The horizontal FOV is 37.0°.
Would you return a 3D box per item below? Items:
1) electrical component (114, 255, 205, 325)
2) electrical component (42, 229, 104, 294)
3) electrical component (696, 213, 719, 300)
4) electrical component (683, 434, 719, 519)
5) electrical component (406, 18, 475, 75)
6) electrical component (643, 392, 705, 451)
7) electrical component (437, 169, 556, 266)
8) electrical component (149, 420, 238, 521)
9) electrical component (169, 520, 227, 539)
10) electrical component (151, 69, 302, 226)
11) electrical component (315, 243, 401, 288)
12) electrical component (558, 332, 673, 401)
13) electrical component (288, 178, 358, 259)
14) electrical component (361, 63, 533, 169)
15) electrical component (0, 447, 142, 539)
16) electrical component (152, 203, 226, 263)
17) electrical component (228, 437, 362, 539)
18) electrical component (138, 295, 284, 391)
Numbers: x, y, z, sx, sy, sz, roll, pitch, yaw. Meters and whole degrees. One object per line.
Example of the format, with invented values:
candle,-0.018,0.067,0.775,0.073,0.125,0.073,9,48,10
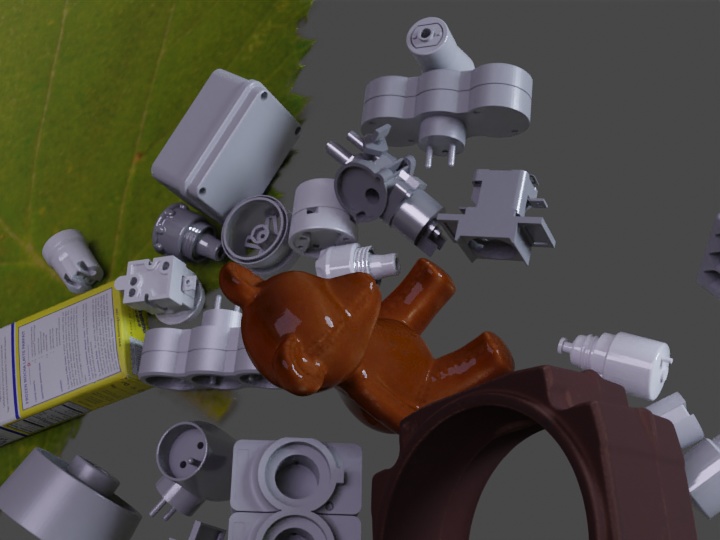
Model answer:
electrical component,-0.161,0.018,0.894,0.066,0.055,0.048,-7,66,22
electrical component,-0.255,-0.007,0.960,0.040,0.040,0.046,-42,64,4
electrical component,0.270,-0.018,0.709,0.077,0.065,0.047,-31,54,-24
electrical component,0.231,0.122,0.677,0.078,0.040,0.040,-39,58,5
electrical component,0.063,-0.173,0.866,0.044,0.065,0.044,-9,66,19
electrical component,0.195,0.105,0.702,0.046,0.040,0.040,-29,59,4
electrical component,0.104,-0.041,0.806,0.081,0.042,0.063,4,67,25
electrical component,-0.126,0.157,0.806,0.079,0.077,0.043,-48,58,0
electrical component,-0.113,0.230,0.790,0.064,0.042,0.081,12,75,25
electrical component,-0.111,-0.101,0.910,0.057,0.078,0.113,27,82,34
electrical component,0.000,0.000,0.835,0.062,0.043,0.043,-9,65,20
electrical component,0.173,0.061,0.730,0.078,0.040,0.040,15,76,29
electrical component,-0.028,-0.041,0.860,0.055,0.055,0.047,-9,62,21
electrical component,0.066,-0.114,0.848,0.138,0.052,0.073,-2,68,24
electrical component,-0.218,0.178,0.826,0.108,0.108,0.060,26,75,31
electrical component,-0.141,-0.026,0.912,0.062,0.048,0.048,24,80,24
electrical component,-0.046,0.197,0.741,0.089,0.061,0.150,3,67,-5
electrical component,-0.110,0.054,0.857,0.138,0.052,0.073,-4,67,24
